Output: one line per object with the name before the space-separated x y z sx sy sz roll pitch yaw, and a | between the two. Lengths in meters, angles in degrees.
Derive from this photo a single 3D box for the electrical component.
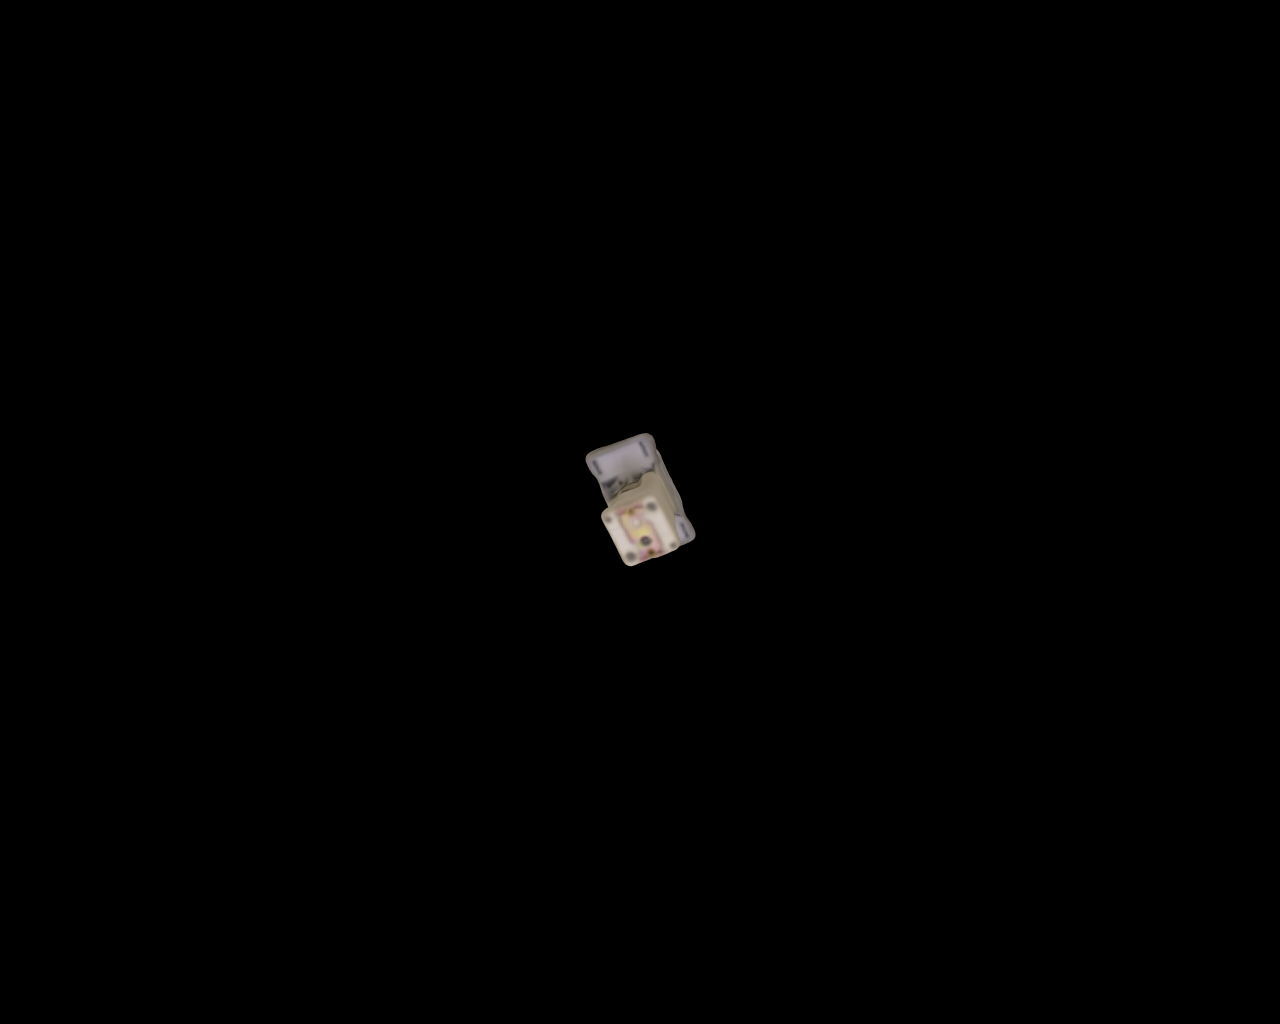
electrical component | 0.001 -0.003 0.650 0.042 0.081 0.064 -21 28 12
